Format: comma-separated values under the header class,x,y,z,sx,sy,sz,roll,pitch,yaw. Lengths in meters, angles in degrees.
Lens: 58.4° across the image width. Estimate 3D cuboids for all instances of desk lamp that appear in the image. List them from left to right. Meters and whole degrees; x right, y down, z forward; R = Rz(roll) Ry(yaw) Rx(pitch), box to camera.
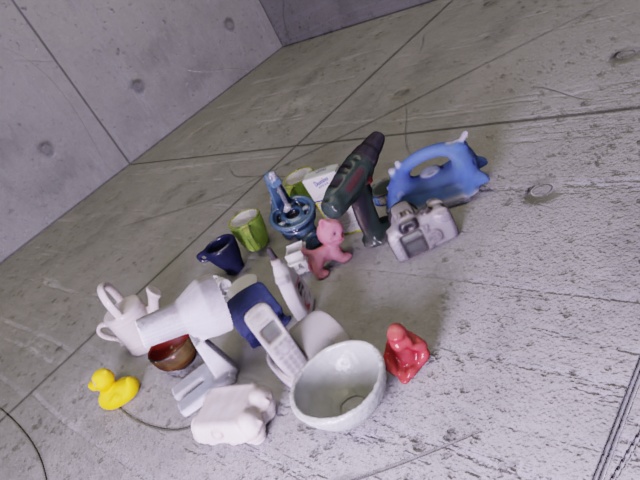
class,x,y,z,sx,sy,sz,roll,pitch,yaw
desk lamp,-0.243,0.197,1.113,0.203,0.214,0.117,-36,29,-12

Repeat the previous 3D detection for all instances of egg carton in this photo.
class,x,y,z,sx,sy,sz,roll,pitch,yaw
egg carton,-0.152,0.308,0.999,0.150,0.069,0.107,-13,32,28

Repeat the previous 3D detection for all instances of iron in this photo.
class,x,y,z,sx,sy,sz,roll,pitch,yaw
iron,0.245,-0.150,1.303,0.257,0.142,0.118,-17,30,22

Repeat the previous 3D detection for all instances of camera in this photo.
class,x,y,z,sx,sy,sz,roll,pitch,yaw
camera,0.200,-0.045,1.216,0.143,0.101,0.136,-26,28,7

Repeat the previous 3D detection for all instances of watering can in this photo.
class,x,y,z,sx,sy,sz,roll,pitch,yaw
watering can,-0.460,0.173,1.375,0.173,0.194,0.100,-40,30,-19

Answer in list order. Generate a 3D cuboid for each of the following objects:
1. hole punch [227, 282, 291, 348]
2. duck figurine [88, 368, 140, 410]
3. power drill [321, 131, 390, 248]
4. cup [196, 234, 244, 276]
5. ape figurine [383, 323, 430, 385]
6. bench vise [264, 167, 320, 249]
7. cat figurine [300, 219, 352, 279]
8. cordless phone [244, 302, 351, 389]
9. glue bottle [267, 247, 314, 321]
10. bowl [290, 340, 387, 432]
class,x,y,z,sx,sy,sz,roll,pitch,yaw
hole punch,-0.133,0.155,1.209,0.109,0.091,0.100,-36,29,-12
duck figurine,-0.456,0.316,1.253,0.104,0.086,0.077,-22,29,14
power drill,0.105,-0.100,1.279,0.075,0.209,0.230,6,44,48
cup,-0.252,0.050,1.489,0.117,0.095,0.091,-23,29,12
ape figurine,0.134,0.174,0.928,0.077,0.092,0.076,-19,30,19
bench vise,-0.099,-0.083,1.431,0.206,0.220,0.122,9,47,50
cat figurine,0.012,0.005,1.292,0.128,0.118,0.067,-37,29,-13
cordless phone,-0.041,0.164,1.008,0.148,0.185,0.093,-42,31,-23
glue bottle,-0.066,0.084,1.175,0.037,0.173,0.078,-21,29,17
bowl,0.040,0.245,0.918,0.167,0.075,0.167,-22,29,13
